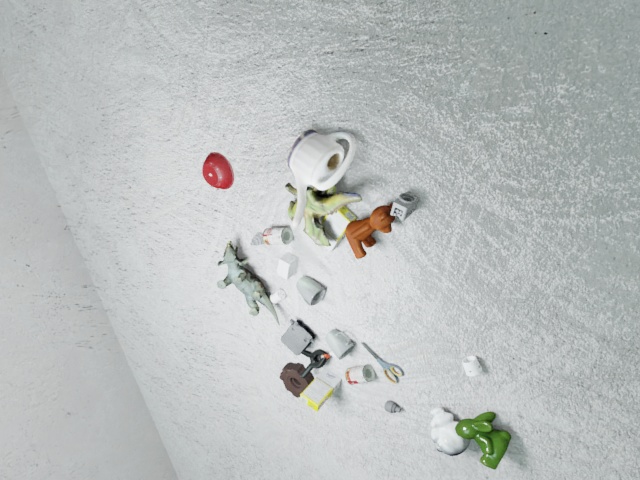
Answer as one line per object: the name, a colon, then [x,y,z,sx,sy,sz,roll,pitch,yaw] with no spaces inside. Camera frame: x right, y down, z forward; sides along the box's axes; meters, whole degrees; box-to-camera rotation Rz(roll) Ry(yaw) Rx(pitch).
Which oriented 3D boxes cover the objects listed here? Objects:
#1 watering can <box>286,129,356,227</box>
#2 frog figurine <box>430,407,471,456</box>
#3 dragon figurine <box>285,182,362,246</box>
watering can: [-0.030,-0.223,1.668,0.227,0.348,0.102,37,177,39]
frog figurine: [0.467,0.688,1.866,0.137,0.123,0.159,-15,96,8]
dragon figurine: [0.005,-0.089,1.775,0.414,0.123,0.238,24,132,47]
